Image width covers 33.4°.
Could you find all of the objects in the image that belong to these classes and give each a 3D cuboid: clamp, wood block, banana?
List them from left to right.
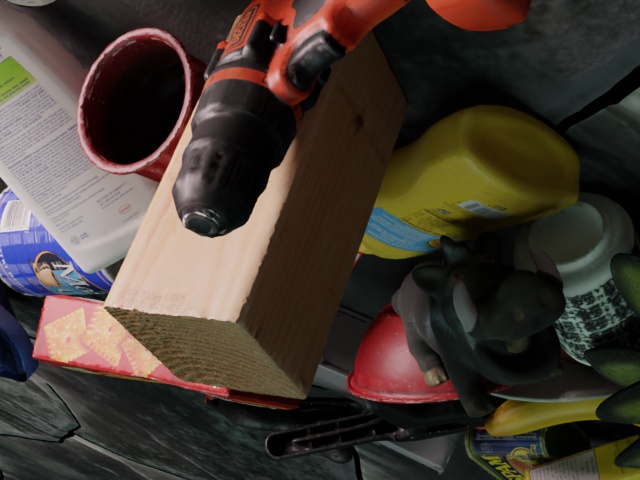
[{"bbox_3d":[-0.029,-0.024,0.615,0.090,0.206,0.090,4,148,29],"label":"wood block"},{"bbox_3d":[-0.036,0.182,1.097,0.171,0.039,0.120,10,-169,-3],"label":"clamp"},{"bbox_3d":[0.076,0.154,0.934,0.209,0.036,0.165,0,156,-28],"label":"clamp"},{"bbox_3d":[0.230,0.144,0.894,0.198,0.069,0.037,1,136,44],"label":"banana"}]

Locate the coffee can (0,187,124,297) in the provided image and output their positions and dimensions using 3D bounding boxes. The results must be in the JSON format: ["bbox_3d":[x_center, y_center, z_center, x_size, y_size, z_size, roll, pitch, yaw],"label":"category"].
[{"bbox_3d":[-0.190,-0.006,0.874,0.141,0.102,0.102,-4,144,39],"label":"coffee can"}]

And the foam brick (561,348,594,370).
[{"bbox_3d":[0.214,0.064,0.775,0.078,0.053,0.051,15,152,11],"label":"foam brick"}]

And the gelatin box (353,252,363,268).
[{"bbox_3d":[-0.006,0.001,0.839,0.073,0.030,0.089,22,153,-4],"label":"gelatin box"}]

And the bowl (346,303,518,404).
[{"bbox_3d":[0.095,0.075,0.821,0.162,0.161,0.055,-3,100,38],"label":"bowl"}]

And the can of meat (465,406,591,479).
[{"bbox_3d":[0.202,0.197,1.022,0.084,0.057,0.102,-9,143,39],"label":"can of meat"}]

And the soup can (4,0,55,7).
[{"bbox_3d":[-0.141,-0.173,0.574,0.068,0.068,0.102,37,150,-28],"label":"soup can"}]

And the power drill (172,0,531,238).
[{"bbox_3d":[0.012,-0.097,0.501,0.057,0.184,0.188,39,139,-27],"label":"power drill"}]

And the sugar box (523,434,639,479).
[{"bbox_3d":[0.282,0.216,0.949,0.176,0.048,0.093,-24,133,27],"label":"sugar box"}]

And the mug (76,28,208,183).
[{"bbox_3d":[-0.099,-0.085,0.684,0.117,0.093,0.081,51,-163,31],"label":"mug"}]

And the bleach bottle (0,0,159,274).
[{"bbox_3d":[-0.195,-0.099,0.714,0.103,0.068,0.250,-31,113,12],"label":"bleach bottle"}]

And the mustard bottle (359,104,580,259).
[{"bbox_3d":[0.071,-0.027,0.700,0.096,0.058,0.192,16,158,-28],"label":"mustard bottle"}]

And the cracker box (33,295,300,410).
[{"bbox_3d":[-0.139,0.109,1.029,0.214,0.072,0.164,8,172,24],"label":"cracker box"}]

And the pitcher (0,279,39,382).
[{"bbox_3d":[-0.382,0.062,1.108,0.149,0.145,0.243,-9,153,-15],"label":"pitcher"}]
